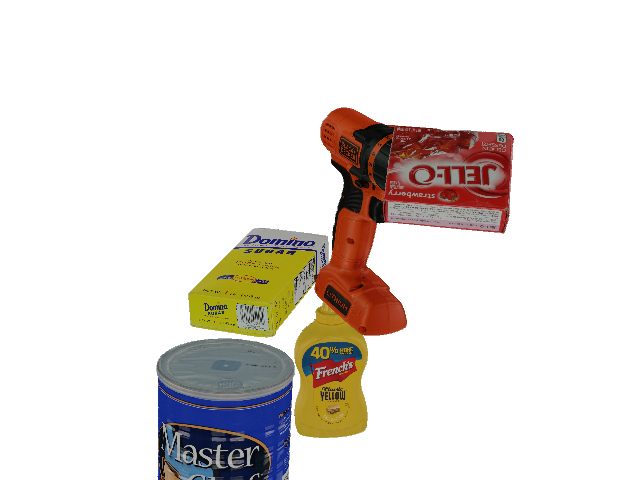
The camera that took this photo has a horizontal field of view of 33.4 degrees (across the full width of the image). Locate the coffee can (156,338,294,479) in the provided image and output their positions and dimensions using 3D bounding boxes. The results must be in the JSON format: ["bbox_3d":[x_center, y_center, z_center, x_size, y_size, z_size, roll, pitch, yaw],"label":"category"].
[{"bbox_3d":[-0.073,0.158,0.812,0.103,0.140,0.103,2,16,-1],"label":"coffee can"}]

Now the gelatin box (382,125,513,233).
[{"bbox_3d":[0.093,-0.046,0.771,0.089,0.073,0.030,5,-37,8],"label":"gelatin box"}]

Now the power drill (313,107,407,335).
[{"bbox_3d":[0.053,-0.012,0.970,0.057,0.188,0.185,-6,26,-27],"label":"power drill"}]

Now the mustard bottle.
[{"bbox_3d":[0.014,0.162,1.402,0.096,0.192,0.058,-1,17,-5],"label":"mustard bottle"}]

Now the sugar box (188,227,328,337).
[{"bbox_3d":[-0.062,0.040,1.137,0.093,0.048,0.176,7,28,17],"label":"sugar box"}]
